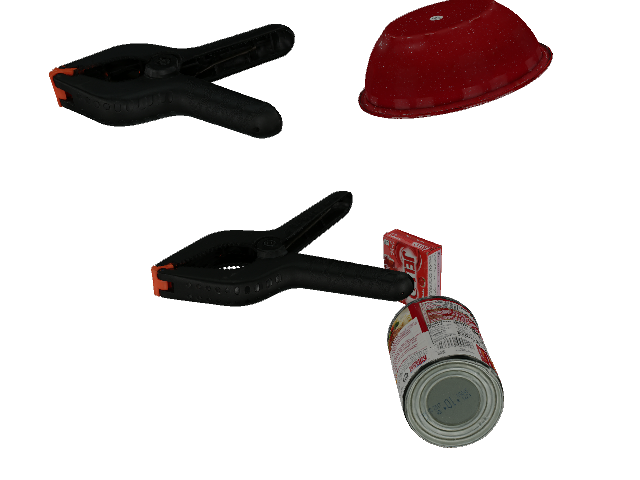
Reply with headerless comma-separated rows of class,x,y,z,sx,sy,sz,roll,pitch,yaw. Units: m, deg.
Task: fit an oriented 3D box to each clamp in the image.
clamp,-0.040,0.011,0.917,0.210,0.036,0.164,-7,31,-9
clamp,-0.097,-0.115,0.741,0.171,0.039,0.120,6,36,11

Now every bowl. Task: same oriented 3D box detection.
bowl,0.102,-0.156,0.864,0.162,0.055,0.162,-15,24,7

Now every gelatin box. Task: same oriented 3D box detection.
gelatin box,0.113,0.038,1.320,0.030,0.089,0.073,-26,35,-37

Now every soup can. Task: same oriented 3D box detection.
soup can,0.084,0.088,0.732,0.068,0.068,0.102,0,19,-2
